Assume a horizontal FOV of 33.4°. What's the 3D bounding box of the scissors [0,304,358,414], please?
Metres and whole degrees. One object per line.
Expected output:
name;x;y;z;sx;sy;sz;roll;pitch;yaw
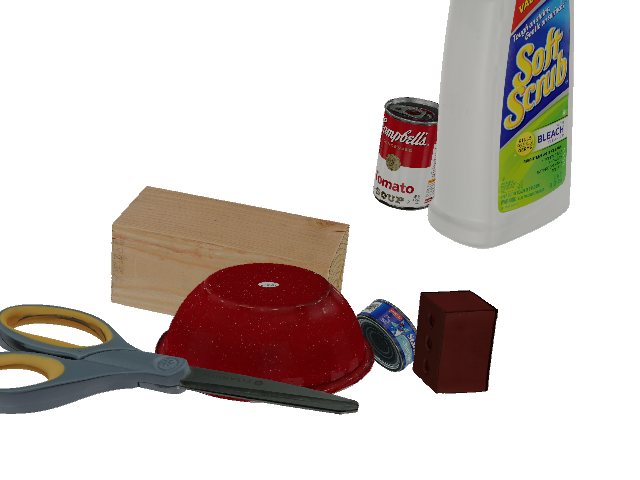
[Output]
scissors;-0.092;0.072;0.519;0.202;0.016;0.096;15;29;27

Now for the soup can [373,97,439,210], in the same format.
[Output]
soup can;0.094;-0.091;1.126;0.068;0.102;0.068;5;29;-3

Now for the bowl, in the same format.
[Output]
bowl;-0.039;0.057;0.776;0.162;0.055;0.162;2;19;-1

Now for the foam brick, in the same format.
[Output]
foam brick;0.116;0.088;0.931;0.051;0.078;0.053;-2;17;-20

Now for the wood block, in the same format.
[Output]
wood block;-0.085;0.023;1.015;0.206;0.090;0.090;11;29;9

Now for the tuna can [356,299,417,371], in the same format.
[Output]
tuna can;0.080;0.114;1.275;0.033;0.086;0.086;-36;17;-24

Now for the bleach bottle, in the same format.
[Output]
bleach bottle;0.118;-0.126;0.690;0.102;0.251;0.068;-22;33;-29
